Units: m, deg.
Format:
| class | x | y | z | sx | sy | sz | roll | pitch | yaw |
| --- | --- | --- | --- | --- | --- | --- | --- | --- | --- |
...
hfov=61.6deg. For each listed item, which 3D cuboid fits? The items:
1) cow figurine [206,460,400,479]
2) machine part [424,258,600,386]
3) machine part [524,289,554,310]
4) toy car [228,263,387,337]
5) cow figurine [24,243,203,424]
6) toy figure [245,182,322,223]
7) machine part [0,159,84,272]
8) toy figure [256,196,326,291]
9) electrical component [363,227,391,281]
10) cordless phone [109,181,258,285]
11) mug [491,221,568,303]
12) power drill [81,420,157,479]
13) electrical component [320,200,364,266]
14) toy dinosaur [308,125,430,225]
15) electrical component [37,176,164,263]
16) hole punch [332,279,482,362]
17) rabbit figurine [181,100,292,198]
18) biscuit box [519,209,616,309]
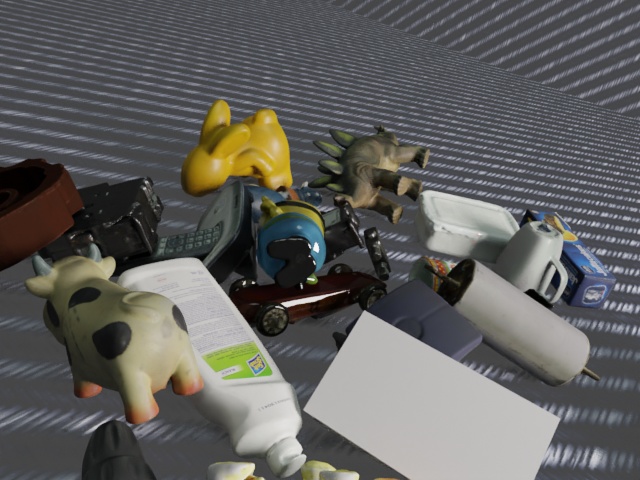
| class | x | y | z | sx | sy | sz | roll | pitch | yaw |
| --- | --- | --- | --- | --- | --- | --- | --- | --- | --- |
| cow figurine | -0.003 | 0.213 | 0.389 | 0.167 | 0.068 | 0.098 | 8 | 67 | -8 |
| machine part | 0.223 | 0.096 | 0.630 | 0.243 | 0.079 | 0.079 | 32 | 31 | -6 |
| machine part | 0.247 | 0.092 | 0.732 | 0.139 | 0.039 | 0.084 | -1 | 30 | -23 |
| toy car | -0.011 | 0.070 | 0.637 | 0.202 | 0.053 | 0.089 | -6 | 17 | -33 |
| cow figurine | -0.192 | 0.072 | 0.477 | 0.195 | 0.127 | 0.085 | 3 | 14 | 44 |
| toy figure | -0.067 | -0.056 | 0.812 | 0.154 | 0.064 | 0.058 | -4 | -2 | -36 |
| machine part | -0.347 | -0.024 | 0.574 | 0.179 | 0.055 | 0.179 | -12 | 34 | 8 |
| toy figure | -0.031 | 0.003 | 0.635 | 0.089 | 0.082 | 0.180 | 11 | 12 | -11 |
| electrical component | 0.080 | 0.014 | 0.757 | 0.021 | 0.063 | 0.094 | -18 | 30 | 10 |
| cordless phone | -0.172 | -0.001 | 0.671 | 0.184 | 0.088 | 0.147 | -8 | 34 | -2 |
| mug | 0.314 | 0.033 | 0.787 | 0.081 | 0.107 | 0.110 | -2 | 33 | -25 |
| power drill | -0.185 | 0.214 | 0.315 | 0.207 | 0.086 | 0.232 | 0 | 26 | -36 |
| electrical component | -0.002 | -0.002 | 0.755 | 0.119 | 0.047 | 0.075 | -25 | 29 | 10 |
| toy dinosaur | 0.095 | -0.142 | 0.980 | 0.199 | 0.105 | 0.471 | 20 | 27 | 14 |
| electrical component | -0.258 | -0.017 | 0.626 | 0.134 | 0.058 | 0.115 | -15 | 32 | -2 |
| hole punch | 0.097 | 0.114 | 0.585 | 0.116 | 0.092 | 0.142 | -15 | 46 | -35 |
| rabbit figurine | -0.134 | -0.126 | 0.831 | 0.173 | 0.162 | 0.122 | -27 | 61 | -26 |
| biscuit box | 0.394 | 0.026 | 0.877 | 0.059 | 0.062 | 0.203 | 7 | 32 | -12 |
